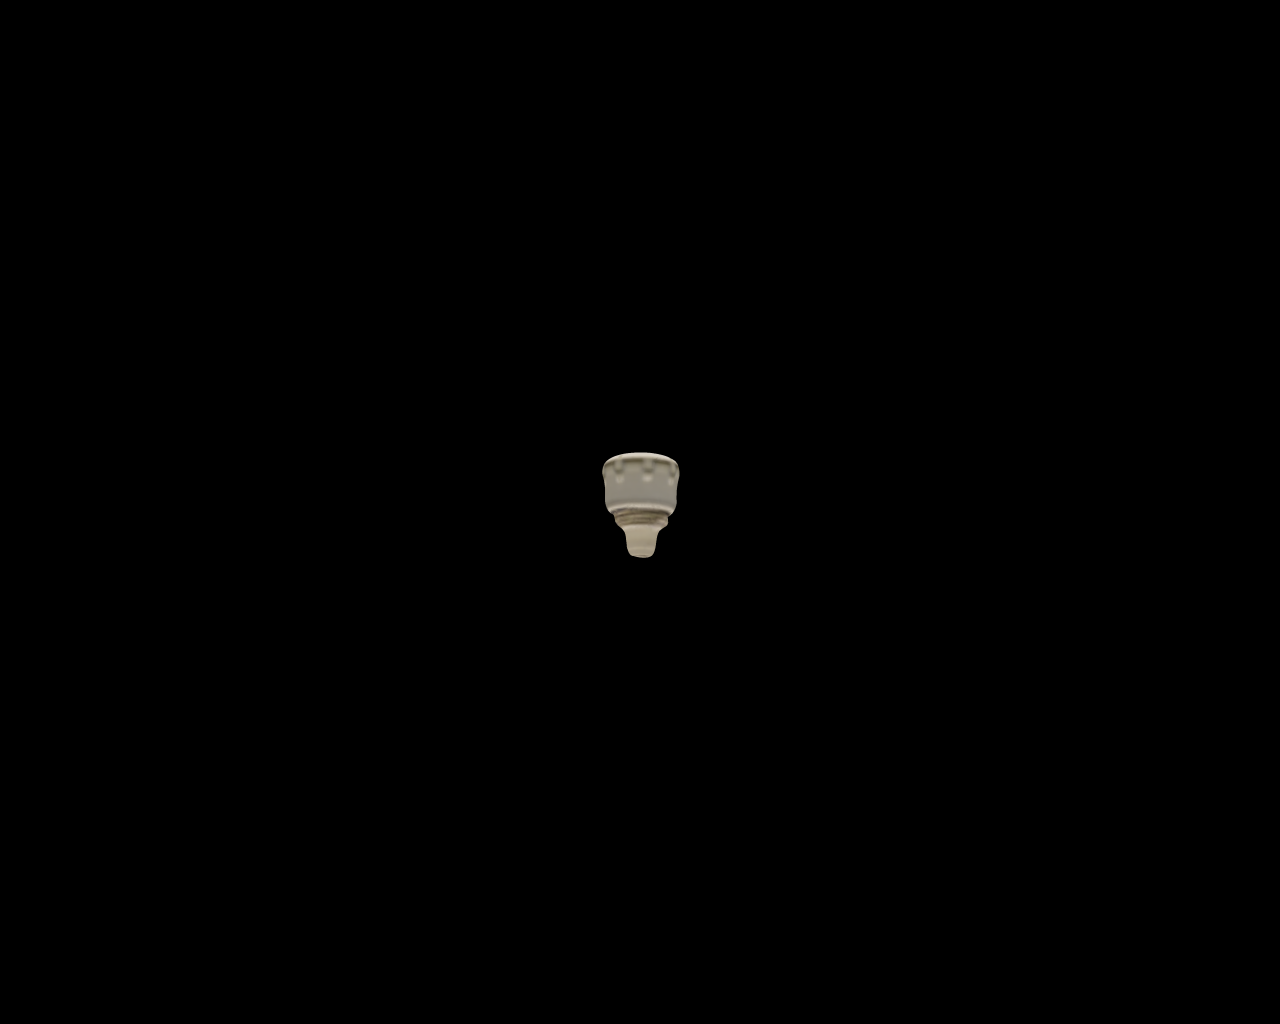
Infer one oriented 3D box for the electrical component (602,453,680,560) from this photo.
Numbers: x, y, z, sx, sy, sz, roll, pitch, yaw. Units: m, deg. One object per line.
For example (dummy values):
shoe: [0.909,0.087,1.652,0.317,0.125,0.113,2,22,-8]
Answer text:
electrical component: [0.001,-0.003,0.650,0.048,0.062,0.048,0,-11,0]
